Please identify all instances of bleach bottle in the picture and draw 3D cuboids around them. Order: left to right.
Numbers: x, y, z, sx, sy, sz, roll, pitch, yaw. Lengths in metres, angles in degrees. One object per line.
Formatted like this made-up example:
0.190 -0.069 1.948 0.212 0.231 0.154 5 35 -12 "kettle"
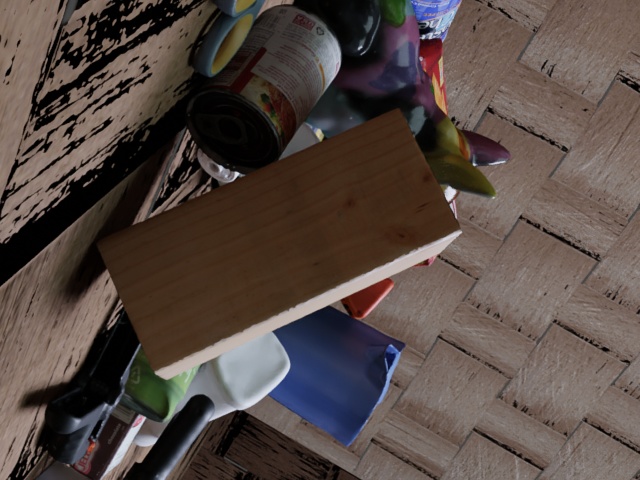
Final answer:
-0.144 0.174 1.151 0.251 0.068 0.102 -33 180 41 "bleach bottle"

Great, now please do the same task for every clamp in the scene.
-0.167 0.108 0.824 0.164 0.036 0.210 -60 180 -33 "clamp"
-0.152 0.211 0.944 0.171 0.039 0.120 -52 176 -14 "clamp"

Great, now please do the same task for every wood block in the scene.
-0.027 0.005 0.688 0.206 0.090 0.091 -25 172 -6 "wood block"

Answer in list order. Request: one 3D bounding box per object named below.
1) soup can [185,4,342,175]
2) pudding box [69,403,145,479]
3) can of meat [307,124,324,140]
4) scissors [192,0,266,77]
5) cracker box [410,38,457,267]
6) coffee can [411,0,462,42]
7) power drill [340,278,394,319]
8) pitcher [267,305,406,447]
-0.035 -0.101 0.705 0.102 0.068 0.069 -59 177 -37 "soup can"
-0.194 0.174 1.047 0.113 0.039 0.090 -58 179 2 "pudding box"
-0.016 -0.120 1.021 0.084 0.057 0.102 -63 178 6 "can of meat"
-0.034 -0.158 0.674 0.096 0.016 0.201 -60 178 24 "scissors"
0.091 -0.094 1.106 0.164 0.072 0.214 -41 126 -66 "cracker box"
0.104 -0.272 1.153 0.102 0.103 0.140 -59 177 -18 "coffee can"
-0.007 0.001 1.130 0.057 0.187 0.184 -45 179 -3 "power drill"
-0.039 0.124 1.210 0.149 0.243 0.145 -60 177 6 "pitcher"
